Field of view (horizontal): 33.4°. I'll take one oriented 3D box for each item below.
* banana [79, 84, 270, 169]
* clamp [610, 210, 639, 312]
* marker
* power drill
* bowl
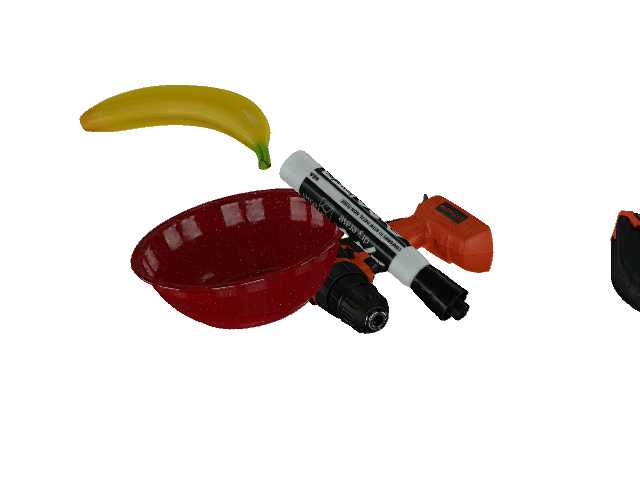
[{"bbox_3d":[-0.124,-0.114,0.972,0.198,0.037,0.069,12,48,21],"label":"banana"},{"bbox_3d":[0.259,0.042,0.711,0.120,0.039,0.171,-2,45,-19],"label":"clamp"},{"bbox_3d":[0.027,-0.002,0.529,0.121,0.020,0.020,42,19,23],"label":"marker"},{"bbox_3d":[0.069,0.019,1.024,0.187,0.057,0.185,-14,30,-23],"label":"power drill"},{"bbox_3d":[-0.053,0.019,0.783,0.162,0.055,0.162,-10,25,5],"label":"bowl"}]
